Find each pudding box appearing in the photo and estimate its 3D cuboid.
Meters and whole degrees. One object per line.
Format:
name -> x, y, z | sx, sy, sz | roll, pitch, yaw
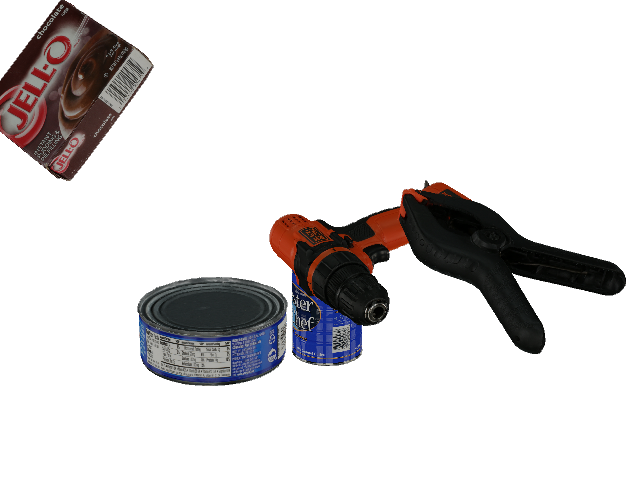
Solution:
pudding box -> -0.194, -0.115, 0.810 | 0.090, 0.113, 0.039 | 35, -4, 27

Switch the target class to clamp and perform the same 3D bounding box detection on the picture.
clamp -> 0.133, 0.010, 0.773 | 0.120, 0.039, 0.172 | -14, 44, -38

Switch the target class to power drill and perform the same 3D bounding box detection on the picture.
power drill -> 0.067, 0.008, 0.989 | 0.187, 0.057, 0.185 | -14, 30, -23

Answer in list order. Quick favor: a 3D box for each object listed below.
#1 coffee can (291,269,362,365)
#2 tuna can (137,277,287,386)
coffee can -> 0.010, 0.093, 1.514 | 0.103, 0.140, 0.103 | 0, 20, 0
tuna can -> -0.062, 0.051, 0.616 | 0.086, 0.034, 0.086 | 1, 18, 0
